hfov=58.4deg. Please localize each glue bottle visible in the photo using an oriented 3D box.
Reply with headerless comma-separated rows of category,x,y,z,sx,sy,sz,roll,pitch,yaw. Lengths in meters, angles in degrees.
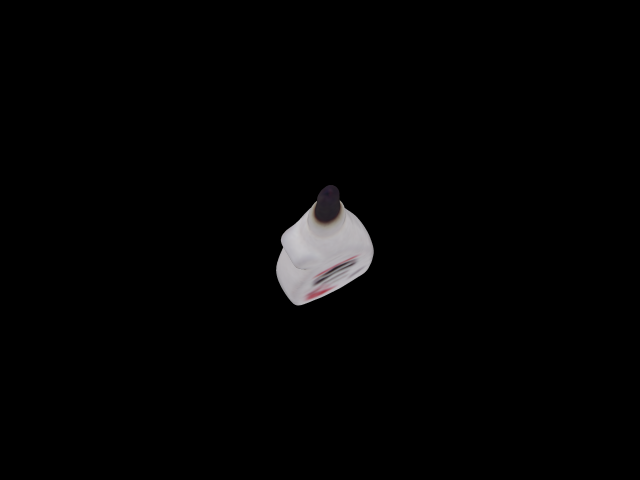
glue bottle,0.004,0.001,0.400,0.078,0.173,0.037,-30,74,-9
